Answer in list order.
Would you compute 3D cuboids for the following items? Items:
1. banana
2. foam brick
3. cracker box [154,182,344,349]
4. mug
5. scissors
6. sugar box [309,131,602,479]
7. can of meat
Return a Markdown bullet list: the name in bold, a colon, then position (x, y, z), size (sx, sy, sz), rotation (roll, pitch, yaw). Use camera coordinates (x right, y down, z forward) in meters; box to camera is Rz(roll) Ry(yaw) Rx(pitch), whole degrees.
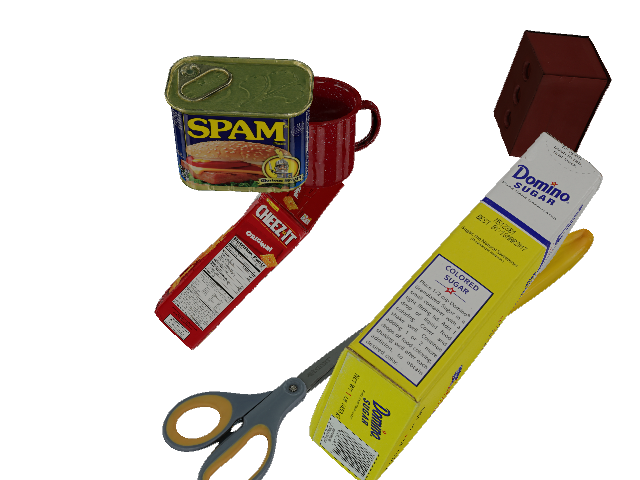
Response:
- **banana**: position (0.173, 0.054, 1.015), size (0.198, 0.037, 0.069), rotation (-35, -2, 0)
- **foam brick**: position (0.163, -0.102, 0.762), size (0.051, 0.053, 0.078), rotation (2, -45, -13)
- **cracker box**: position (-0.083, 0.007, 1.232), size (0.214, 0.072, 0.164), rotation (-45, 4, 26)
- **mug**: position (0.005, -0.109, 1.072), size (0.117, 0.081, 0.093), rotation (-14, 40, -17)
- **scissors**: position (-0.042, 0.113, 0.820), size (0.096, 0.201, 0.016), rotation (26, -37, 17)
- **sugar box**: position (0.068, 0.031, 0.521), size (0.176, 0.048, 0.093), rotation (-42, -17, -33)
- **can of meat**: position (-0.056, -0.081, 0.767), size (0.102, 0.057, 0.084), rotation (3, -40, 1)
